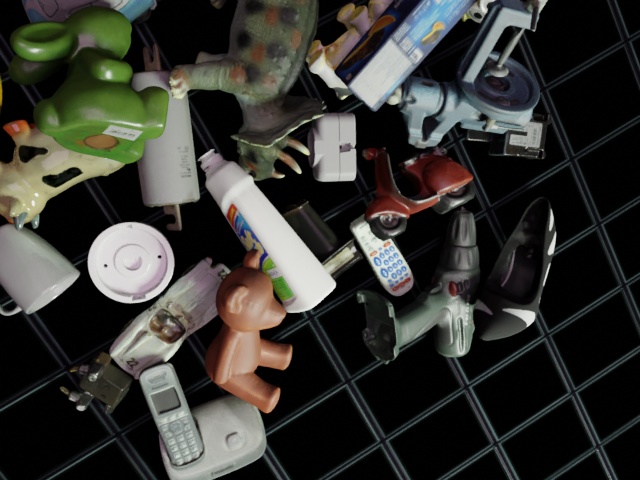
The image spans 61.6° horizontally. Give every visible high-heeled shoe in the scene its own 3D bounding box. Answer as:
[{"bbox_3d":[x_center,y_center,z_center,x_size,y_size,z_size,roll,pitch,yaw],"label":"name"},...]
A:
[{"bbox_3d":[0.294,0.037,0.793,0.086,0.249,0.145,18,123,26],"label":"high-heeled shoe"}]

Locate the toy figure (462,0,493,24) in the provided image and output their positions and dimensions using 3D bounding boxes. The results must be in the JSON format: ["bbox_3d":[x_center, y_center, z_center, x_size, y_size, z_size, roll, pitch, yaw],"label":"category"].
[{"bbox_3d":[0.213,-0.393,0.761,0.089,0.082,0.180,-45,102,-1],"label":"toy figure"}]

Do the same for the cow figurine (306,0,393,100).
[{"bbox_3d":[0.065,-0.275,0.738,0.167,0.068,0.098,-43,123,14],"label":"cow figurine"}]

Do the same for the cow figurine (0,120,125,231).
[{"bbox_3d":[-0.346,-0.093,0.688,0.195,0.085,0.127,-22,96,-9],"label":"cow figurine"}]

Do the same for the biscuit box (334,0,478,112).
[{"bbox_3d":[0.110,-0.264,0.682,0.059,0.063,0.202,33,108,-34],"label":"biscuit box"}]

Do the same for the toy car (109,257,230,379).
[{"bbox_3d":[-0.205,0.108,0.759,0.202,0.056,0.073,-42,104,-3],"label":"toy car"}]

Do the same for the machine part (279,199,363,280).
[{"bbox_3d":[-0.002,-0.002,0.797,0.084,0.039,0.138,-40,106,5],"label":"machine part"}]

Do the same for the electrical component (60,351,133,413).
[{"bbox_3d":[-0.307,0.199,0.738,0.078,0.045,0.102,40,125,-2],"label":"electrical component"}]

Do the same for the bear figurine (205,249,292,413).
[{"bbox_3d":[-0.086,0.121,0.730,0.132,0.120,0.195,22,124,-3],"label":"bear figurine"}]

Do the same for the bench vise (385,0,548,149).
[{"bbox_3d":[0.204,-0.223,0.709,0.224,0.240,0.129,15,56,-6],"label":"bench vise"}]

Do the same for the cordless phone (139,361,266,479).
[{"bbox_3d":[-0.167,0.240,0.764,0.147,0.089,0.184,-19,106,-9],"label":"cordless phone"}]

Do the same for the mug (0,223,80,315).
[{"bbox_3d":[-0.392,0.038,0.703,0.109,0.081,0.107,-39,94,4],"label":"mug"}]

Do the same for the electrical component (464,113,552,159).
[{"bbox_3d":[0.289,-0.166,0.828,0.119,0.048,0.074,7,96,-15],"label":"electrical component"}]

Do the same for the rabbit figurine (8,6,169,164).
[{"bbox_3d":[-0.266,-0.188,0.615,0.159,0.121,0.170,2,72,-32],"label":"rabbit figurine"}]

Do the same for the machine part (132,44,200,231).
[{"bbox_3d":[-0.206,-0.132,0.711,0.079,0.079,0.243,-6,99,-11],"label":"machine part"}]

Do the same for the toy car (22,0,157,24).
[{"bbox_3d":[-0.287,-0.303,0.656,0.162,0.103,0.109,-19,103,-7],"label":"toy car"}]

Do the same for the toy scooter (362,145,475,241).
[{"bbox_3d":[0.133,-0.089,0.792,0.184,0.075,0.135,-23,82,-16],"label":"toy scooter"}]

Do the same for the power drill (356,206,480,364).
[{"bbox_3d":[0.156,0.080,0.803,0.207,0.086,0.231,-19,111,-35],"label":"power drill"}]

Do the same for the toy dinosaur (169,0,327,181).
[{"bbox_3d":[-0.066,-0.269,0.673,0.192,0.131,0.404,13,102,3],"label":"toy dinosaur"}]
